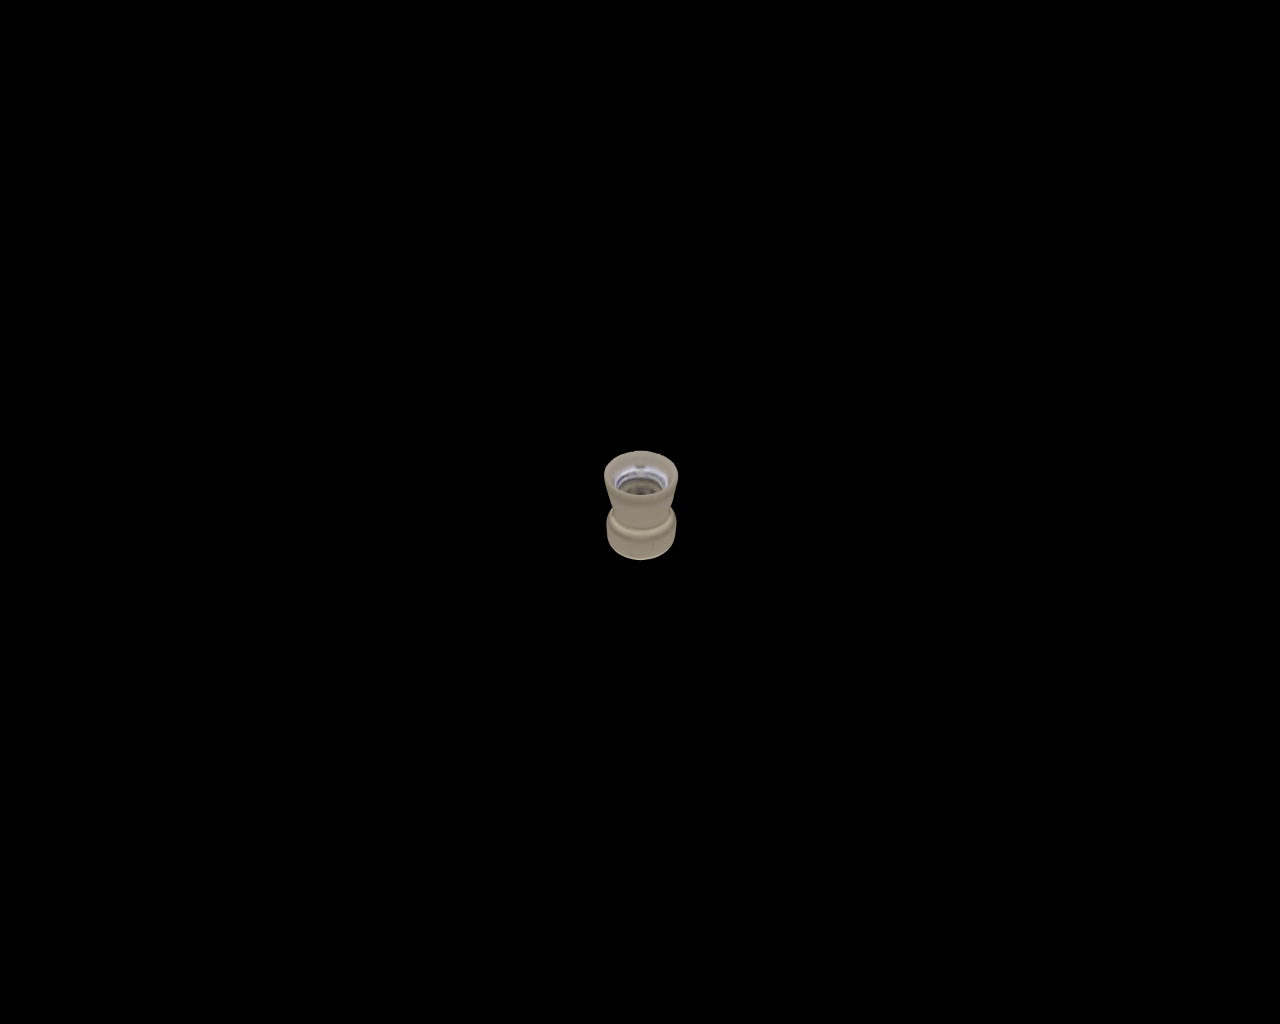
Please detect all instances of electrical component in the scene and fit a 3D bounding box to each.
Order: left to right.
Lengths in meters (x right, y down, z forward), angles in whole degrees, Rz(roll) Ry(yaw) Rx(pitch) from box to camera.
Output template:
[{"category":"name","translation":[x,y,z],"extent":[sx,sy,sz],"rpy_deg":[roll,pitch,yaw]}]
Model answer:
[{"category":"electrical component","translation":[0.001,-0.003,0.650],"extent":[0.045,0.055,0.045],"rpy_deg":[0,40,0]}]
